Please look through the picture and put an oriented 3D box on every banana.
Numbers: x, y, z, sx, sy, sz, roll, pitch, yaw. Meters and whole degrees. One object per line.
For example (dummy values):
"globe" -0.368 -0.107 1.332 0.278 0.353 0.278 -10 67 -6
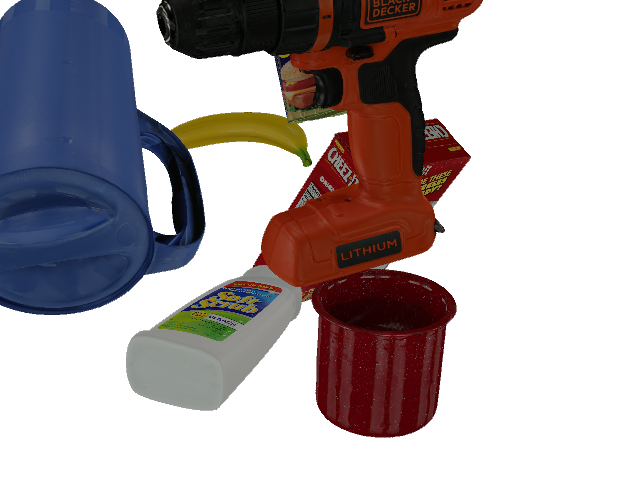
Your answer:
"banana" -0.099 -0.131 1.315 0.198 0.037 0.069 6 40 15

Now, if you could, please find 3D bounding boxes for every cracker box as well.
"cracker box" 0.040 -0.031 1.163 0.163 0.072 0.214 -14 -32 -43

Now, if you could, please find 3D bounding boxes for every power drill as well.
"power drill" 0.004 -0.069 0.589 0.184 0.188 0.057 -14 36 -21

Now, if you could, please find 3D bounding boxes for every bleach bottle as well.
"bleach bottle" -0.089 0.079 1.065 0.103 0.068 0.250 11 23 16

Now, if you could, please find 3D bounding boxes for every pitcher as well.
"pitcher" -0.180 -0.072 0.776 0.145 0.243 0.149 -22 -47 11

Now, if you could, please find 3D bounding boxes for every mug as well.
"mug" 0.043 0.070 0.708 0.093 0.081 0.117 10 25 16

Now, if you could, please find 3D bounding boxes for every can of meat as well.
"can of meat" 0.009 -0.150 0.903 0.102 0.084 0.057 -10 2 36
